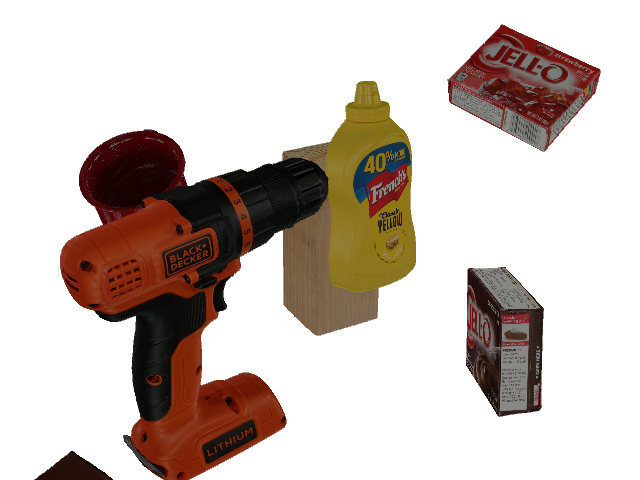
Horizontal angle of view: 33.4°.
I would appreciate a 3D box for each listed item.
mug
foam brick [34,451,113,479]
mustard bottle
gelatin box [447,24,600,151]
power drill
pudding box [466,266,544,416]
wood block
[{"bbox_3d":[-0.156,-0.046,0.951,0.093,0.117,0.081,-4,-38,6],"label":"mug"},{"bbox_3d":[-0.095,0.139,0.452,0.078,0.051,0.052,25,45,32],"label":"foam brick"},{"bbox_3d":[0.047,-0.054,1.003,0.096,0.192,0.058,-19,25,-39],"label":"mustard bottle"},{"bbox_3d":[0.152,-0.117,0.802,0.089,0.073,0.030,32,-27,24],"label":"gelatin box"},{"bbox_3d":[-0.068,0.049,0.686,0.184,0.188,0.057,-22,33,-29],"label":"power drill"},{"bbox_3d":[0.147,0.079,0.867,0.039,0.090,0.113,-4,15,-7],"label":"pudding box"},{"bbox_3d":[0.012,-0.004,1.273,0.090,0.206,0.090,-14,30,-26],"label":"wood block"}]
